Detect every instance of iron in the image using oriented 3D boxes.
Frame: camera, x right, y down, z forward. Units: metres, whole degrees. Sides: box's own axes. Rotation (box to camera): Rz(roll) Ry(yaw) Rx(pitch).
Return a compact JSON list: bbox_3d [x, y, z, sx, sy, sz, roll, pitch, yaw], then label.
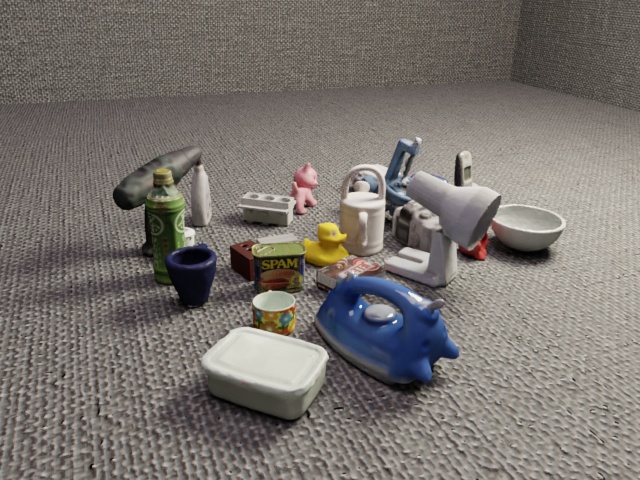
[{"bbox_3d":[0.087,0.116,0.899,0.257,0.141,0.119,21,31,36],"label":"iron"}]

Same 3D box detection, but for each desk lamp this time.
[{"bbox_3d":[0.237,-0.020,1.121,0.202,0.214,0.118,18,29,32],"label":"desk lamp"}]

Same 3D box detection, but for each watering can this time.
[{"bbox_3d":[0.090,-0.075,1.256,0.101,0.194,0.172,-7,26,-19],"label":"watering can"}]

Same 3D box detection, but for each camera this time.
[{"bbox_3d":[0.255,-0.041,1.304,0.137,0.101,0.142,-13,28,-29],"label":"camera"}]

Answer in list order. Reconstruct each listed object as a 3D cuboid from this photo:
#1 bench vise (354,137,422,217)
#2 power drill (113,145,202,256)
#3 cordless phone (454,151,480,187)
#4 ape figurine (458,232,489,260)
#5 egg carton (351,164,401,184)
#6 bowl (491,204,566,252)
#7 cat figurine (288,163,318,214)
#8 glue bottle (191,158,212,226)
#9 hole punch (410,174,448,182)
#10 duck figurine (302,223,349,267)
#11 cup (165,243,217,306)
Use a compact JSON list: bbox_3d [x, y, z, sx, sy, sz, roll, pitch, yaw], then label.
[{"bbox_3d":[0.173,-0.147,1.390,0.207,0.220,0.122,9,26,16],"label":"bench vise"},{"bbox_3d":[-0.334,-0.081,1.228,0.075,0.208,0.230,15,28,27],"label":"power drill"},{"bbox_3d":[0.371,-0.134,1.415,0.093,0.185,0.148,19,30,34],"label":"cordless phone"},{"bbox_3d":[0.344,-0.012,1.257,0.078,0.092,0.075,-17,30,-35],"label":"ape figurine"},{"bbox_3d":[0.160,-0.164,1.608,0.107,0.069,0.149,-16,30,-34],"label":"egg carton"},{"bbox_3d":[0.464,-0.019,1.300,0.167,0.075,0.167,1,24,0],"label":"bowl"},{"bbox_3d":[-0.046,-0.143,1.491,0.067,0.118,0.128,10,26,19],"label":"cat figurine"},{"bbox_3d":[-0.286,-0.124,1.368,0.037,0.173,0.078,2,24,1],"label":"glue bottle"},{"bbox_3d":[0.274,-0.116,1.483,0.108,0.091,0.101,10,26,19],"label":"hole punch"},{"bbox_3d":[0.011,0.004,1.208,0.104,0.086,0.077,8,25,14],"label":"duck figurine"},{"bbox_3d":[-0.229,0.065,1.050,0.091,0.095,0.118,4,25,6],"label":"cup"}]
